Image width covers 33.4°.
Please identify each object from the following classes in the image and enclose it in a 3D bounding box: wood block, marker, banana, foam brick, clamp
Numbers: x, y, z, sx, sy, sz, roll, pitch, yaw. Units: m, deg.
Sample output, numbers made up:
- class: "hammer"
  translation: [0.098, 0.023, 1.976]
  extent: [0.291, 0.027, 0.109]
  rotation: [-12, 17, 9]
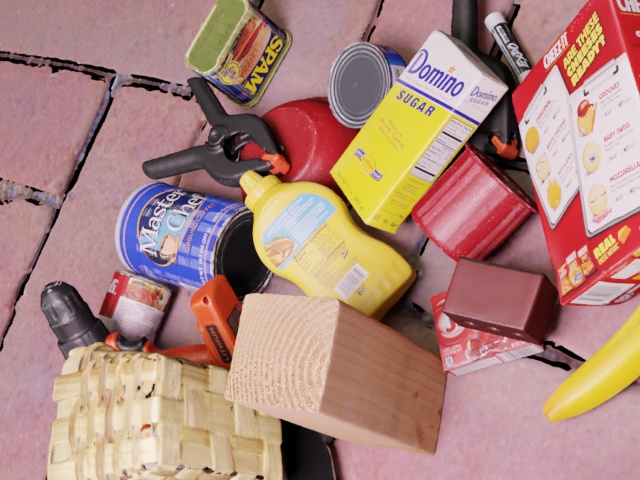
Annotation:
- class: "wood block"
  translation: [0.021, 0.116, 0.900]
  extent: [0.091, 0.205, 0.090]
  rotation: [1, 72, 33]
- class: "marker"
  translation: [0.190, -0.170, 1.021]
  extent: [0.020, 0.020, 0.121]
  rotation: [-33, 57, 18]
- class: "banana"
  translation: [0.247, 0.076, 0.846]
  extent: [0.037, 0.069, 0.198]
  rotation: [-110, 34, -44]
- class: "foam brick"
  translation: [0.153, 0.052, 0.900]
  extent: [0.078, 0.053, 0.051]
  rotation: [12, 76, 32]
- class: "clamp"
  translation: [0.136, -0.165, 1.036]
  extent: [0.165, 0.036, 0.210]
  rotation: [-51, 54, 20]
- class: "clamp"
  translation: [-0.108, -0.092, 1.099]
  extent: [0.172, 0.039, 0.120]
  rotation: [32, 93, 38]

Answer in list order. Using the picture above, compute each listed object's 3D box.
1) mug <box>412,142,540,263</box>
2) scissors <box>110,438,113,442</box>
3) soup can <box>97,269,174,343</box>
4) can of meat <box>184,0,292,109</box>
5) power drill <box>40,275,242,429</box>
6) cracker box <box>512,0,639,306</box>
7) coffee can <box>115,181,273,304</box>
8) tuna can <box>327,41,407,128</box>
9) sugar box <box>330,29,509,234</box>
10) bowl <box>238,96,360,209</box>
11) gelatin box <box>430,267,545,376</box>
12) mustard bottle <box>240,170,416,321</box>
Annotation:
- class: "mug"
  translation: [0.135, -0.033, 0.968]
  extent: [0.081, 0.093, 0.117]
  rotation: [-47, 23, 14]
- class: "scissors"
  translation: [-0.170, 0.234, 1.094]
  extent: [0.202, 0.016, 0.096]
  rotation: [34, 91, 37]
- class: "soup can"
  translation: [-0.205, 0.090, 1.140]
  extent: [0.069, 0.068, 0.102]
  rotation: [14, 80, 35]
- class: "can of meat"
  translation: [-0.091, -0.210, 1.175]
  extent: [0.058, 0.083, 0.102]
  rotation: [29, 88, 37]
- class: "power drill"
  translation: [-0.164, 0.098, 1.043]
  extent: [0.188, 0.184, 0.057]
  rotation: [-20, 21, 22]
- class: "cracker box"
  translation: [0.242, -0.073, 0.871]
  extent: [0.164, 0.072, 0.214]
  rotation: [125, 142, -57]
- class: "coffee can"
  translation: [-0.127, 0.001, 1.104]
  extent: [0.141, 0.102, 0.103]
  rotation: [14, 80, 35]
- class: "tuna can"
  translation: [0.048, -0.153, 1.065]
  extent: [0.086, 0.033, 0.086]
  rotation: [1, 91, 46]
- class: "sugar box"
  translation: [0.089, -0.102, 0.999]
  extent: [0.176, 0.048, 0.093]
  rotation: [-56, 40, 21]
- class: "bowl"
  translation: [-0.029, -0.085, 1.105]
  extent: [0.162, 0.055, 0.162]
  rotation: [-12, 66, 29]
- class: "gelatin box"
  translation: [0.146, 0.073, 0.946]
  extent: [0.089, 0.030, 0.073]
  rotation: [-20, 62, 24]
- class: "mustard bottle"
  translation: [-0.007, 0.001, 1.018]
  extent: [0.192, 0.058, 0.096]
  rotation: [44, 96, 16]
